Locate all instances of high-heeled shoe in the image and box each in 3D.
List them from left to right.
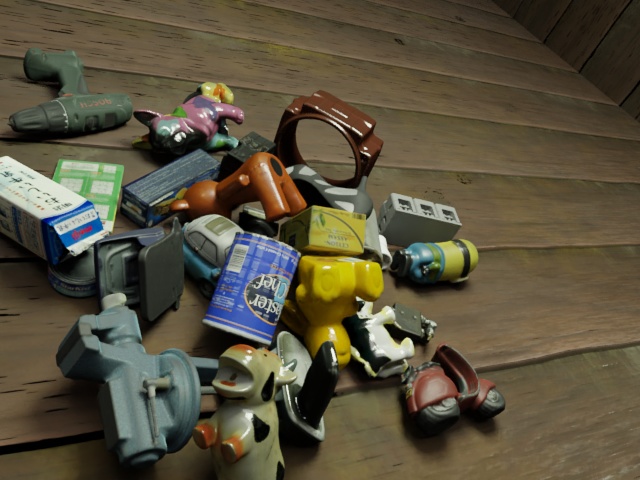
[{"bbox_3d":[-0.015,-0.070,1.011,0.249,0.086,0.145,-2,43,25],"label":"high-heeled shoe"}]

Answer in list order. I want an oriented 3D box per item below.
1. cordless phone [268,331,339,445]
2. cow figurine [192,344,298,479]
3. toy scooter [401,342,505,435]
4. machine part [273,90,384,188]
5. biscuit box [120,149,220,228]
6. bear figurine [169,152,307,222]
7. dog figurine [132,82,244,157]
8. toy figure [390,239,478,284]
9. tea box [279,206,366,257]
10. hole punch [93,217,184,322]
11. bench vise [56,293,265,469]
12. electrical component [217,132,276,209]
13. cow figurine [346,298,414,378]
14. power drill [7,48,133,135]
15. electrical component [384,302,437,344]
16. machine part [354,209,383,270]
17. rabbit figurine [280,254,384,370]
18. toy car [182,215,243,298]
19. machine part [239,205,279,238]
[{"bbox_3d":[-0.021,0.166,0.700,0.089,0.184,0.147,5,44,-17],"label":"cordless phone"},{"bbox_3d":[-0.080,0.211,0.622,0.086,0.194,0.127,6,21,31],"label":"cow figurine"},{"bbox_3d":[0.194,0.222,0.840,0.184,0.075,0.135,0,47,-33],"label":"toy scooter"},{"bbox_3d":[0.009,-0.178,1.084,0.201,0.201,0.087,31,43,6],"label":"machine part"},{"bbox_3d":[-0.259,-0.095,0.960,0.063,0.059,0.203,34,40,12],"label":"biscuit box"},{"bbox_3d":[-0.144,-0.062,0.915,0.132,0.196,0.120,62,18,1],"label":"bear figurine"},{"bbox_3d":[-0.273,-0.240,1.081,0.219,0.108,0.192,-9,51,-32],"label":"dog figurine"},{"bbox_3d":[0.228,0.042,1.046,0.180,0.089,0.082,4,51,-28],"label":"toy figure"},{"bbox_3d":[-0.002,-0.003,0.907,0.098,0.169,0.068,9,77,-18],"label":"tea box"},{"bbox_3d":[-0.253,0.043,0.762,0.092,0.142,0.116,5,16,15],"label":"hole punch"},{"bbox_3d":[-0.192,0.168,0.669,0.240,0.128,0.224,15,26,-45],"label":"bench vise"},{"bbox_3d":[-0.139,-0.138,1.029,0.058,0.114,0.134,32,41,6],"label":"electrical component"},{"bbox_3d":[0.073,0.144,0.871,0.098,0.068,0.167,-9,49,-28],"label":"cow figurine"},{"bbox_3d":[-0.496,-0.281,1.026,0.232,0.086,0.207,-14,50,-40],"label":"power drill"},{"bbox_3d":[0.154,0.144,0.928,0.102,0.045,0.078,24,41,-2],"label":"electrical component"},{"bbox_3d":[0.072,-0.002,1.003,0.079,0.079,0.243,16,31,-11],"label":"machine part"},{"bbox_3d":[0.003,0.110,0.815,0.122,0.173,0.163,-8,7,-42],"label":"rabbit figurine"},{"bbox_3d":[-0.163,0.013,0.860,0.162,0.102,0.109,40,40,14],"label":"toy car"},{"bbox_3d":[-0.110,-0.010,0.965,0.084,0.039,0.139,19,37,-22],"label":"machine part"}]
